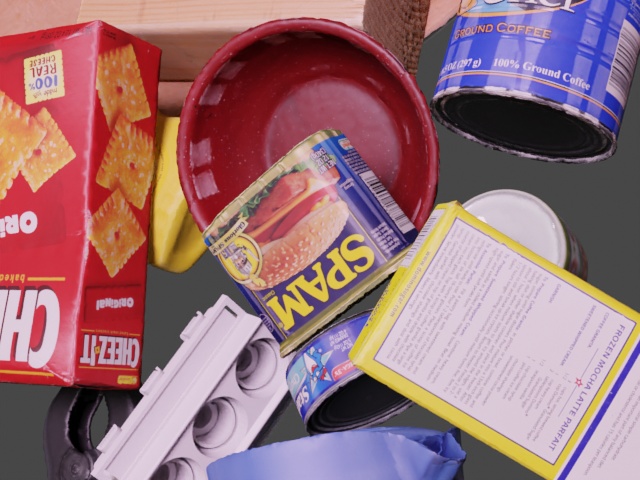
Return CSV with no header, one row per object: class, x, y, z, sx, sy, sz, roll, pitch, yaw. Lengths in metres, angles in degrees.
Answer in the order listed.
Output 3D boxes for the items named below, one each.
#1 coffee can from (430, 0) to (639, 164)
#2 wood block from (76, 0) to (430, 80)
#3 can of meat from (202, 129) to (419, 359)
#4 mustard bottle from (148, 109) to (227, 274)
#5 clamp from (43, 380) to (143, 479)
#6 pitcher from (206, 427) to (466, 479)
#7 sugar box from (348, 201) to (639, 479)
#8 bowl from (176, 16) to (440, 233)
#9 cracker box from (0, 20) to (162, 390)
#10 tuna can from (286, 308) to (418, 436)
coffee can,0.127,-0.125,0.583,0.103,0.102,0.140,12,80,29
wood block,-0.041,-0.159,0.686,0.206,0.090,0.091,6,78,28
can of meat,-0.004,0.001,0.583,0.102,0.057,0.084,-39,84,24
mustard bottle,-0.143,-0.060,0.723,0.192,0.058,0.096,30,94,31
clamp,-0.152,0.153,0.674,0.120,0.039,0.171,-10,66,17
pitcher,0.017,0.219,0.526,0.145,0.149,0.243,-9,73,1
sugar box,0.112,0.064,0.520,0.176,0.048,0.093,31,89,-4
bowl,-0.002,-0.050,0.632,0.162,0.055,0.162,4,102,20
cracker box,-0.188,-0.018,0.664,0.164,0.072,0.214,-1,81,29
tuna can,0.025,0.072,0.583,0.086,0.086,0.034,-34,61,13
